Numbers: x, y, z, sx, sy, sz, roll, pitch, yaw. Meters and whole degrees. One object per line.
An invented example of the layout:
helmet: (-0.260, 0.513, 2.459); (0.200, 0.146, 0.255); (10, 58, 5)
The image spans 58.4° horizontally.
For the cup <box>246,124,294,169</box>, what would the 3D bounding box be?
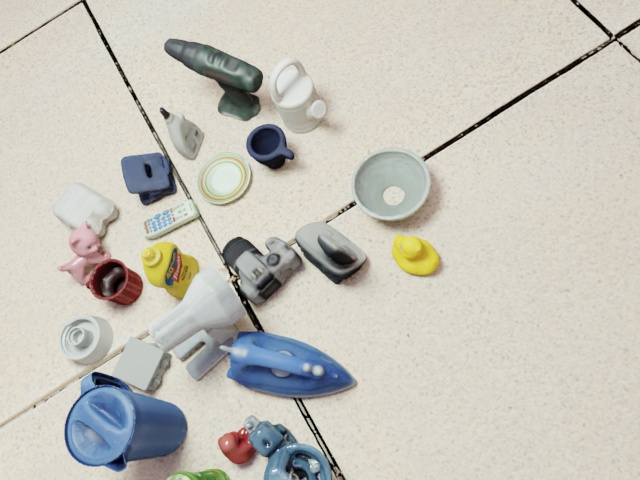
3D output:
cup: (-0.099, -0.197, 1.291); (0.117, 0.095, 0.092); (27, 78, 20)

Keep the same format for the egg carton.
egg carton: (-0.559, -0.070, 1.361); (0.150, 0.069, 0.107); (27, 78, 20)

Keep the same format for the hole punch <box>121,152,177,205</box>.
hole punch: (-0.401, -0.154, 1.344); (0.101, 0.091, 0.108); (-23, 67, 4)

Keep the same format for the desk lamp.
desk lamp: (-0.231, 0.166, 1.126); (0.203, 0.214, 0.117); (-44, 68, -5)

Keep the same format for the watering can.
watering can: (-0.053, -0.327, 1.273); (0.172, 0.194, 0.101); (19, 76, 18)

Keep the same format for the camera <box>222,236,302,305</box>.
camera: (-0.135, 0.041, 1.211); (0.143, 0.101, 0.136); (-45, 68, -6)

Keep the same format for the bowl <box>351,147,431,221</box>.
bowl: (0.153, -0.107, 1.215); (0.167, 0.075, 0.167); (-4, 70, 11)

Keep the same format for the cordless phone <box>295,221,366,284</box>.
cordless phone: (0.011, 0.004, 1.146); (0.147, 0.185, 0.094); (36, 82, 21)

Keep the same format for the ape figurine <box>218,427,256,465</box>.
ape figurine: (-0.163, 0.390, 1.098); (0.077, 0.092, 0.076); (4, 72, 14)

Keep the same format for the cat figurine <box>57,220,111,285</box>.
cat figurine: (-0.542, 0.026, 1.297); (0.067, 0.118, 0.128); (33, 81, 21)

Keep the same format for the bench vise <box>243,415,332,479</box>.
bench vise: (-0.074, 0.402, 1.005); (0.207, 0.220, 0.121); (23, 77, 19)

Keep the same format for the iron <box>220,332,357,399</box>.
iron: (-0.064, 0.240, 1.103); (0.257, 0.142, 0.119); (8, 73, 15)

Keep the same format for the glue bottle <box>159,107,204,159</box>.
glue bottle: (-0.325, -0.257, 1.319); (0.037, 0.173, 0.078); (14, 74, 17)

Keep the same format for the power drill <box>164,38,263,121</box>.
power drill: (-0.225, -0.367, 1.318); (0.229, 0.209, 0.076); (19, 76, 18)

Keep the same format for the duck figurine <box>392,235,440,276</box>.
duck figurine: (0.191, 0.023, 1.154); (0.104, 0.086, 0.077); (30, 80, 20)
